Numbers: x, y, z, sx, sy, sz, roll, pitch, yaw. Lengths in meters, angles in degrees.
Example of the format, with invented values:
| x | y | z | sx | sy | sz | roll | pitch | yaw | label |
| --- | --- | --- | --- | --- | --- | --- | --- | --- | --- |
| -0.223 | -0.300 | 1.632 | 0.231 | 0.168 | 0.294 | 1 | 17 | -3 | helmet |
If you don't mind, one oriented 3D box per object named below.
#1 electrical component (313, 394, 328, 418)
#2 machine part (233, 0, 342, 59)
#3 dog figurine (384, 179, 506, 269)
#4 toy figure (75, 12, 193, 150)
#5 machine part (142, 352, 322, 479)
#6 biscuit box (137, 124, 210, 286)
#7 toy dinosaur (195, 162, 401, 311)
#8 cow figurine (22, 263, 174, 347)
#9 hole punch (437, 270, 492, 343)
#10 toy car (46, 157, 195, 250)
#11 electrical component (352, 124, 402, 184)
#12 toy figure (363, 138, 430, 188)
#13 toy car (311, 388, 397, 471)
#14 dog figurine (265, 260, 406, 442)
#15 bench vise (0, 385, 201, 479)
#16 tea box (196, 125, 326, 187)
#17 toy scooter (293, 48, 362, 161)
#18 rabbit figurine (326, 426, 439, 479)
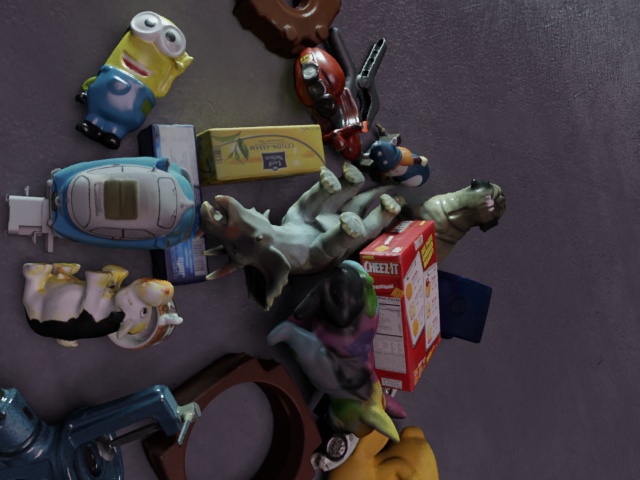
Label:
| x | y | z | sx | sy | sz | roll | pitch | yaw | label |
| --- | --- | --- | --- | --- | --- | --- | --- | --- | --- |
| 0.019 | 0.205 | 0.817 | 0.047 | 0.075 | 0.119 | 48 | 68 | -21 | electrical component |
| -0.049 | -0.369 | 0.806 | 0.179 | 0.056 | 0.179 | 3 | 85 | -34 | machine part |
| 0.207 | -0.007 | 0.881 | 0.121 | 0.191 | 0.172 | 2 | 89 | -34 | dog figurine |
| -0.233 | -0.198 | 0.661 | 0.082 | 0.089 | 0.180 | 35 | 78 | -43 | toy figure |
| -0.112 | 0.268 | 0.712 | 0.201 | 0.087 | 0.201 | -33 | 105 | -33 | machine part |
| -0.189 | -0.043 | 0.693 | 0.059 | 0.063 | 0.202 | -6 | 92 | -34 | biscuit box |
| -0.002 | -0.007 | 0.768 | 0.131 | 0.192 | 0.404 | 56 | 24 | 12 | toy dinosaur |
| -0.247 | 0.077 | 0.599 | 0.068 | 0.168 | 0.098 | 7 | 90 | -77 | cow figurine |
| 0.235 | 0.118 | 0.958 | 0.115 | 0.092 | 0.142 | 23 | 79 | -27 | hole punch |
| -0.213 | -0.044 | 0.590 | 0.162 | 0.103 | 0.109 | 1 | 88 | -23 | toy car |
| 0.100 | -0.143 | 0.906 | 0.102 | 0.045 | 0.078 | -50 | 143 | -22 | electrical component |
| 0.129 | -0.121 | 0.859 | 0.064 | 0.058 | 0.154 | -53 | 150 | 17 | toy figure |
| 0.046 | 0.268 | 0.829 | 0.202 | 0.074 | 0.056 | -46 | 112 | -27 | toy car |
| 0.050 | 0.159 | 0.720 | 0.219 | 0.108 | 0.191 | 45 | 105 | 3 | dog figurine |
| -0.254 | 0.208 | 0.579 | 0.241 | 0.129 | 0.223 | -20 | 109 | 0 | bench vise |
| -0.089 | -0.116 | 0.743 | 0.169 | 0.098 | 0.068 | -10 | 94 | -36 | tea box |
| 0.014 | -0.193 | 0.797 | 0.183 | 0.075 | 0.135 | 62 | 16 | -19 | toy scooter |
| 0.092 | 0.359 | 0.838 | 0.173 | 0.122 | 0.162 | -4 | 88 | -15 | rabbit figurine |
